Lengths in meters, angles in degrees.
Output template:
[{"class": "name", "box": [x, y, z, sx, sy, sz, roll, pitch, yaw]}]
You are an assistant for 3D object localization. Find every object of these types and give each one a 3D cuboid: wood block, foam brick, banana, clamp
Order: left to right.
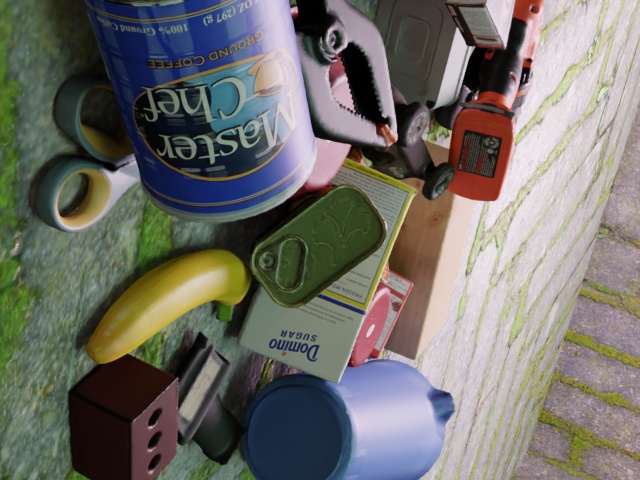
[{"class": "foam brick", "box": [-0.130, 0.124, 0.713, 0.052, 0.051, 0.078, -45, 150, -46]}, {"class": "banana", "box": [-0.092, 0.041, 0.745, 0.197, 0.037, 0.070, -8, 116, -67]}, {"class": "clamp", "box": [-0.002, -0.142, 0.700, 0.209, 0.036, 0.164, 44, 65, -43]}, {"class": "wood block", "box": [0.097, 0.009, 1.126, 0.090, 0.090, 0.206, -40, 146, -53]}, {"class": "clamp", "box": [0.152, -0.164, 1.150, 0.120, 0.039, 0.171, -34, 154, -24]}]

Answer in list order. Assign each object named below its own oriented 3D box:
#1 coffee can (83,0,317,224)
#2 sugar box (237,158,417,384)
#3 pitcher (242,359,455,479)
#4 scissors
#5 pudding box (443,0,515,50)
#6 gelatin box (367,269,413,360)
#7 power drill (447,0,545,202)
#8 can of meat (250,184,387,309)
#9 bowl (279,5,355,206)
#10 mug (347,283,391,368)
[{"class": "coffee can", "box": [-0.061, -0.094, 0.563, 0.102, 0.103, 0.140, -53, 148, -36]}, {"class": "sugar box", "box": [0.005, 0.021, 0.889, 0.048, 0.093, 0.176, -114, -133, -85]}, {"class": "pitcher", "box": [0.015, 0.183, 1.004, 0.149, 0.145, 0.242, -63, 157, 5]}, {"class": "scissors", "box": [-0.113, -0.030, 0.646, 0.096, 0.016, 0.201, -66, 159, -13]}, {"class": "pudding box", "box": [0.134, -0.220, 0.846, 0.090, 0.039, 0.113, 32, 71, -66]}, {"class": "gelatin box", "box": [0.041, 0.064, 1.063, 0.089, 0.073, 0.030, -63, -168, -15]}, {"class": "power drill", "box": [0.170, -0.127, 1.038, 0.184, 0.057, 0.187, 89, 17, -48]}, {"class": "can of meat", "box": [-0.005, 0.001, 0.819, 0.102, 0.057, 0.084, -37, -172, -2]}, {"class": "bowl", "box": [-0.014, -0.088, 0.790, 0.162, 0.055, 0.162, -51, 154, -37]}, {"class": "mug", "box": [0.011, 0.060, 0.967, 0.093, 0.082, 0.117, -60, 159, -20]}]
